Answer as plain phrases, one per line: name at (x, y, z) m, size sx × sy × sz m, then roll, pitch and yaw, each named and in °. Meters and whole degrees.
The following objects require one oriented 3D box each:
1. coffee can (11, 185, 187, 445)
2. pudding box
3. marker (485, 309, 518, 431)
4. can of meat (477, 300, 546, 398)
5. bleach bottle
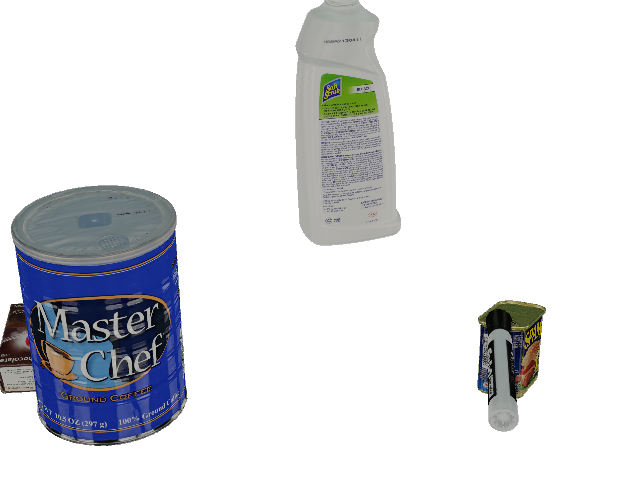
coffee can at (-0.142, 0.048, 0.703) m, size 0.103 × 0.140 × 0.103 m, roll 0°, pitch 27°, yaw 0°
pudding box at (-0.230, 0.094, 0.968) m, size 0.113 × 0.039 × 0.090 m, roll -5°, pitch 33°, yaw -2°
marker at (0.122, 0.084, 0.722) m, size 0.020 × 0.020 × 0.121 m, roll 0°, pitch 29°, yaw 8°
can of meat at (0.212, 0.121, 1.191) m, size 0.058 × 0.084 × 0.101 m, roll 8°, pitch 14°, yaw 25°
bleach bottle at (0.027, -0.121, 1.000) m, size 0.102 × 0.251 × 0.068 m, roll -9°, pitch 31°, yaw -16°
